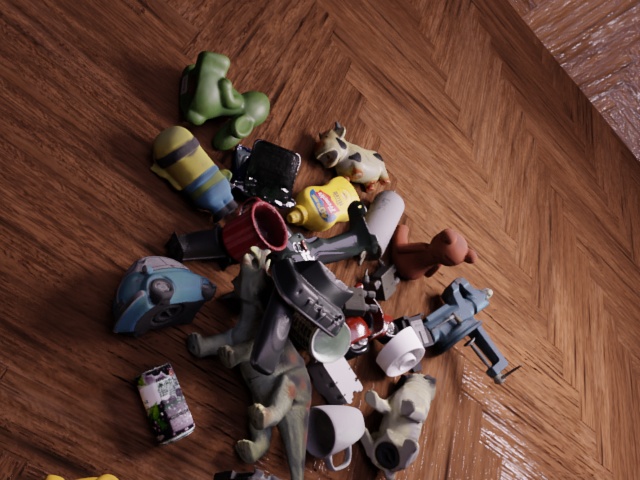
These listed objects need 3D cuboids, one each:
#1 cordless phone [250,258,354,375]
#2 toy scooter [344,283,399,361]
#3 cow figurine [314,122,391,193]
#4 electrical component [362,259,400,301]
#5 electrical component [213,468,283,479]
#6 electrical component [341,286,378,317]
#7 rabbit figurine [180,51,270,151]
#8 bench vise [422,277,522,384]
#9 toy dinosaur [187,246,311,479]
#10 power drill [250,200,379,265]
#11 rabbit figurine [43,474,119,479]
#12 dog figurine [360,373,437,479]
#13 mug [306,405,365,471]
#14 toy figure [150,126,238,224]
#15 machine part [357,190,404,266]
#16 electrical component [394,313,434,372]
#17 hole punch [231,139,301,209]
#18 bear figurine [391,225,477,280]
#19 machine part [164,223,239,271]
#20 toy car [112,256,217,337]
[{"bbox_3d":[-0.032,0.133,0.830,0.146,0.089,0.184,44,54,-38],"label":"cordless phone"},{"bbox_3d":[0.074,0.156,1.062,0.184,0.075,0.135,-12,75,-46],"label":"toy scooter"},{"bbox_3d":[0.068,-0.187,1.223,0.195,0.085,0.127,9,62,-42],"label":"cow figurine"},{"bbox_3d":[0.133,0.086,1.174,0.102,0.045,0.078,-44,129,-42],"label":"electrical component"},{"bbox_3d":[-0.120,0.379,0.733,0.058,0.134,0.115,36,46,-22],"label":"electrical component"},{"bbox_3d":[0.063,0.116,1.029,0.094,0.021,0.063,5,42,-9],"label":"electrical component"},{"bbox_3d":[-0.168,-0.258,1.023,0.170,0.121,0.159,11,69,-35],"label":"rabbit figurine"},{"bbox_3d":[0.351,0.213,1.231,0.223,0.128,0.241,-22,67,-38],"label":"bench vise"},{"bbox_3d":[-0.078,0.216,0.876,0.192,0.131,0.404,-22,91,-45],"label":"toy dinosaur"},{"bbox_3d":[-0.002,-0.003,1.028,0.207,0.086,0.232,-27,96,-23],"label":"power drill"},{"bbox_3d":[-0.241,0.334,0.624,0.162,0.173,0.122,16,55,-31],"label":"rabbit figurine"},{"bbox_3d":[0.168,0.353,1.041,0.190,0.121,0.172,9,96,-57],"label":"dog figurine"},{"bbox_3d":[0.033,0.336,0.931,0.107,0.081,0.109,4,62,-48],"label":"mug"},{"bbox_3d":[-0.213,-0.116,0.934,0.180,0.089,0.082,50,40,-7],"label":"toy figure"},{"bbox_3d":[0.131,-0.034,1.205,0.079,0.079,0.243,46,47,-15],"label":"machine part"},{"bbox_3d":[0.204,0.222,1.163,0.075,0.048,0.119,1,67,-40],"label":"electrical component"},{"bbox_3d":[-0.113,-0.127,1.045,0.142,0.092,0.115,18,85,-38],"label":"hole punch"},{"bbox_3d":[0.252,0.013,1.205,0.120,0.196,0.132,35,49,-20],"label":"bear figurine"},{"bbox_3d":[-0.195,0.013,0.922,0.139,0.039,0.084,-2,76,-45],"label":"machine part"},{"bbox_3d":[-0.241,0.073,0.808,0.161,0.109,0.103,-6,56,-52],"label":"toy car"}]
